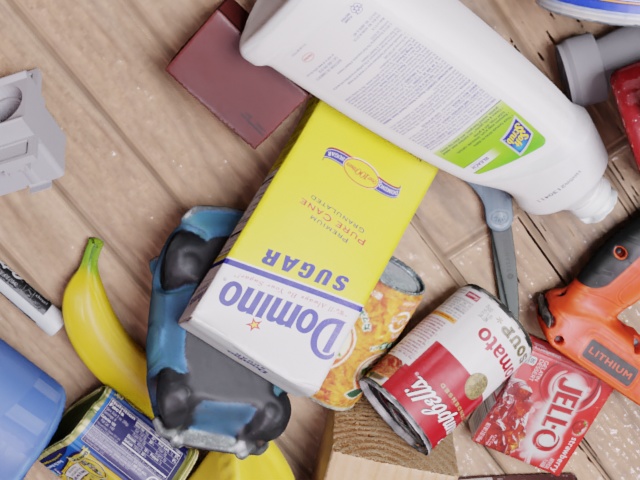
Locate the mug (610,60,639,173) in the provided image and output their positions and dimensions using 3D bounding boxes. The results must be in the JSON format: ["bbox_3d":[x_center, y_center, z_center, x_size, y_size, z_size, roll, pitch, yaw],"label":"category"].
[{"bbox_3d":[0.214,-0.074,0.605,0.082,0.117,0.093,-19,77,19],"label":"mug"}]

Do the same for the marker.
[{"bbox_3d":[-0.230,0.023,0.756,0.020,0.020,0.121,-41,106,17],"label":"marker"}]

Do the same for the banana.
[{"bbox_3d":[-0.123,0.091,0.772,0.070,0.037,0.197,-36,108,17],"label":"banana"}]

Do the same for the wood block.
[{"bbox_3d":[0.030,0.224,0.794,0.090,0.091,0.206,12,113,-3],"label":"wood block"}]

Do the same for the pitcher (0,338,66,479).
[{"bbox_3d":[-0.307,0.090,0.729,0.242,0.145,0.149,38,123,-16],"label":"pitcher"}]

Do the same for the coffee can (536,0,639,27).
[{"bbox_3d":[0.182,-0.199,0.599,0.103,0.103,0.140,4,113,0],"label":"coffee can"}]

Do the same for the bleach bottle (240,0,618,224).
[{"bbox_3d":[0.080,-0.083,0.650,0.250,0.068,0.103,34,135,-22],"label":"bleach bottle"}]

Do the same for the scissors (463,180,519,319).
[{"bbox_3d":[0.103,-0.026,0.724,0.096,0.016,0.202,6,113,1],"label":"scissors"}]

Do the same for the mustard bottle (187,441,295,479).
[{"bbox_3d":[-0.094,0.224,0.795,0.058,0.096,0.192,5,145,-45],"label":"mustard bottle"}]

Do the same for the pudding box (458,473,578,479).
[{"bbox_3d":[0.143,0.226,0.818,0.113,0.039,0.090,-2,113,3],"label":"pudding box"}]

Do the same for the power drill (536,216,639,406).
[{"bbox_3d":[0.252,0.022,0.718,0.184,0.057,0.188,34,108,-7],"label":"power drill"}]

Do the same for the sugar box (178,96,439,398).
[{"bbox_3d":[-0.004,0.001,0.672,0.093,0.048,0.176,32,70,-12],"label":"sugar box"}]

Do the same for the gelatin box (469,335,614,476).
[{"bbox_3d":[0.161,0.120,0.776,0.073,0.030,0.089,23,113,-8],"label":"gelatin box"}]

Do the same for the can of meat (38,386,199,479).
[{"bbox_3d":[-0.150,0.157,0.774,0.084,0.057,0.102,41,143,-12],"label":"can of meat"}]

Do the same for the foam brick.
[{"bbox_3d":[-0.050,-0.106,0.676,0.078,0.051,0.053,42,109,-14],"label":"foam brick"}]

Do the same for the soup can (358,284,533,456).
[{"bbox_3d":[0.086,0.087,0.724,0.102,0.069,0.068,-41,109,-14],"label":"soup can"}]
